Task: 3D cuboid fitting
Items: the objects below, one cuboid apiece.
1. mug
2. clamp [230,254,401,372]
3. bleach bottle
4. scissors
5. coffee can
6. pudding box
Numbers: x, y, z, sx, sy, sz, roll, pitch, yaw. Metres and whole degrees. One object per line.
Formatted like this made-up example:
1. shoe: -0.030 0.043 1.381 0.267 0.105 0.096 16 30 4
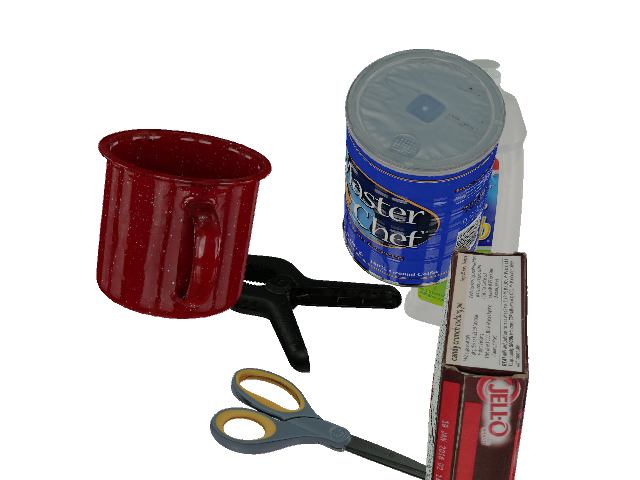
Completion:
1. mug: -0.074 -0.005 0.573 0.093 0.081 0.117 1 21 -23
2. clamp: -0.043 0.063 1.118 0.210 0.036 0.164 19 34 27
3. bleach bottle: 0.132 -0.041 0.970 0.103 0.251 0.068 13 30 25
4. scissors: -0.004 0.165 0.856 0.202 0.016 0.096 29 43 28
5. coffee can: 0.067 -0.047 0.738 0.103 0.103 0.140 0 -34 0
6. pudding box: 0.069 0.066 0.470 0.039 0.090 0.113 6 26 5
